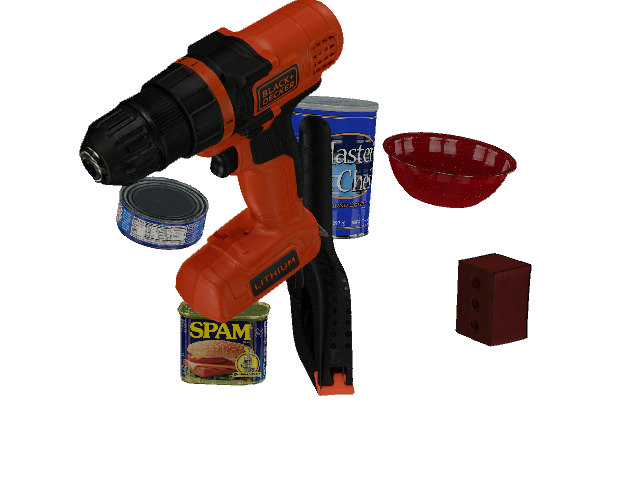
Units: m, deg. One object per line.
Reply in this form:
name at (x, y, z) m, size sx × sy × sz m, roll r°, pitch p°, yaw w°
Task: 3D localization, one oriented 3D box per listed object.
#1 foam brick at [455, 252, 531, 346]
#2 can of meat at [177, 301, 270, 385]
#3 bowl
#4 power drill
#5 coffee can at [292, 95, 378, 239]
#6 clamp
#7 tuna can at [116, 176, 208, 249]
foam brick at (0.169, 0.057, 1.046) m, size 0.051 × 0.078 × 0.053 m, roll -11°, pitch 19°, yaw -34°
can of meat at (-0.109, 0.115, 1.203) m, size 0.102 × 0.084 × 0.057 m, roll 2°, pitch 14°, yaw 2°
bowl at (0.151, -0.081, 1.284) m, size 0.162 × 0.055 × 0.162 m, roll 6°, pitch 23°, yaw -3°
power drill at (-0.058, -0.037, 0.656) m, size 0.184 × 0.188 × 0.057 m, roll -35°, pitch 56°, yaw -30°
coffee can at (0.006, -0.080, 1.141) m, size 0.103 × 0.140 × 0.103 m, roll 4°, pitch 12°, yaw -1°
clamp at (-0.005, 0.019, 0.827) m, size 0.036 × 0.210 × 0.165 m, roll -1°, pitch -42°, yaw -16°
tuna can at (-0.152, -0.026, 1.026) m, size 0.086 × 0.034 × 0.086 m, roll 11°, pitch 29°, yaw -6°
